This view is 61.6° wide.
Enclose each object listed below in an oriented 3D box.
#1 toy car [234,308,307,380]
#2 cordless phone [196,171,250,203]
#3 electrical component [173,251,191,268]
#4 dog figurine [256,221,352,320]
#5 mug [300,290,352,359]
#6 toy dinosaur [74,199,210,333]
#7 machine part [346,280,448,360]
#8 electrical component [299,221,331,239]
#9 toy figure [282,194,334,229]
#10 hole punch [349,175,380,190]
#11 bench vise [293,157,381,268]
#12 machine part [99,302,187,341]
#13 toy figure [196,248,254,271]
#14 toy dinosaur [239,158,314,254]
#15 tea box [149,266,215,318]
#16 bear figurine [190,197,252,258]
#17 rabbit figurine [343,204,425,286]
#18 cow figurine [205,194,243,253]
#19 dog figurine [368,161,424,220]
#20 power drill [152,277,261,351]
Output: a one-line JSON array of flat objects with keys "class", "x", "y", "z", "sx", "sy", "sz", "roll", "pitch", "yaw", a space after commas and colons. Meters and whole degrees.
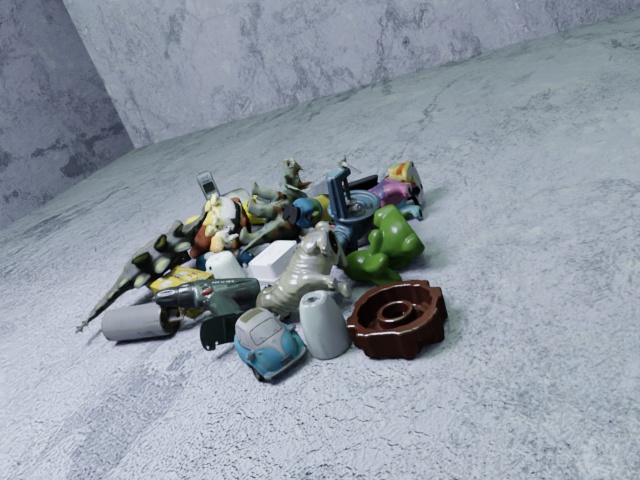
[{"class": "toy car", "x": -0.103, "y": 0.174, "z": 0.979, "sx": 0.109, "sy": 0.102, "sz": 0.162, "roll": -30, "pitch": 27, "yaw": -23}, {"class": "cordless phone", "x": -0.305, "y": -0.148, "z": 1.720, "sx": 0.147, "sy": 0.184, "sz": 0.089, "roll": -26, "pitch": 20, "yaw": -12}, {"class": "electrical component", "x": -0.440, "y": 0.045, "z": 1.583, "sx": 0.075, "sy": 0.047, "sz": 0.119, "roll": -35, "pitch": 27, "yaw": -30}, {"class": "dog figurine", "x": -0.049, "y": 0.065, "z": 1.079, "sx": 0.191, "sy": 0.121, "sz": 0.172, "roll": -15, "pitch": 58, "yaw": 20}, {"class": "mug", "x": 0.008, "y": 0.138, "z": 0.959, "sx": 0.081, "sy": 0.107, "sz": 0.109, "roll": -9, "pitch": 28, "yaw": 21}, {"class": "toy dinosaur", "x": -0.441, "y": 0.061, "z": 1.389, "sx": 0.471, "sy": 0.105, "sz": 0.198, "roll": -49, "pitch": 9, "yaw": -17}, {"class": "machine part", "x": 0.135, "y": 0.135, "z": 0.931, "sx": 0.179, "sy": 0.056, "sz": 0.179, "roll": -18, "pitch": 23, "yaw": 8}, {"class": "electrical component", "x": -0.001, "y": -0.005, "z": 1.346, "sx": 0.102, "sy": 0.045, "sz": 0.078, "roll": -35, "pitch": 26, "yaw": -30}, {"class": "toy figure", "x": -0.014, "y": -0.076, "z": 1.405, "sx": 0.180, "sy": 0.082, "sz": 0.089, "roll": -4, "pitch": -38, "yaw": -50}, {"class": "hole punch", "x": 0.119, "y": -0.112, "z": 1.454, "sx": 0.142, "sy": 0.092, "sz": 0.115, "roll": -22, "pitch": -6, "yaw": 2}, {"class": "bench vise", "x": 0.049, "y": -0.061, "z": 1.165, "sx": 0.224, "sy": 0.240, "sz": 0.129, "roll": -35, "pitch": 42, "yaw": -27}, {"class": "machine part", "x": -0.408, "y": 0.186, "z": 1.225, "sx": 0.243, "sy": 0.079, "sz": 0.079, "roll": -9, "pitch": 26, "yaw": 21}, {"class": "toy figure", "x": -0.249, "y": 0.053, "z": 1.410, "sx": 0.155, "sy": 0.057, "sz": 0.064, "roll": -13, "pitch": 64, "yaw": 13}, {"class": "toy dinosaur", "x": -0.109, "y": -0.061, "z": 1.458, "sx": 0.192, "sy": 0.131, "sz": 0.405, "roll": 12, "pitch": 40, "yaw": -9}, {"class": "tea box", "x": -0.326, "y": 0.122, "z": 1.304, "sx": 0.098, "sy": 0.068, "sz": 0.170, "roll": -38, "pitch": 30, "yaw": -31}, {"class": "bear figurine", "x": -0.300, "y": -0.030, "z": 1.538, "sx": 0.196, "sy": 0.131, "sz": 0.120, "roll": -8, "pitch": 54, "yaw": 12}, {"class": "rabbit figurine", "x": 0.130, "y": 0.038, "z": 1.112, "sx": 0.170, "sy": 0.121, "sz": 0.159, "roll": -36, "pitch": 29, "yaw": 9}, {"class": "cow figurine", "x": -0.245, "y": -0.035, "z": 1.399, "sx": 0.068, "sy": 0.098, "sz": 0.167, "roll": -43, "pitch": 45, "yaw": 45}, {"class": "dog figurine", "x": 0.140, "y": -0.098, "z": 1.349, "sx": 0.219, "sy": 0.108, "sz": 0.191, "roll": -13, "pitch": 40, "yaw": 24}, {"class": "power drill", "x": -0.228, "y": 0.146, "z": 1.125, "sx": 0.232, "sy": 0.085, "sz": 0.207, "roll": -7, "pitch": 18, "yaw": -17}]
